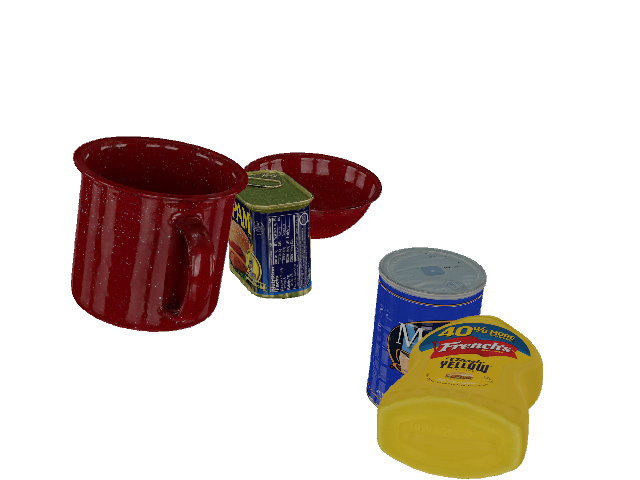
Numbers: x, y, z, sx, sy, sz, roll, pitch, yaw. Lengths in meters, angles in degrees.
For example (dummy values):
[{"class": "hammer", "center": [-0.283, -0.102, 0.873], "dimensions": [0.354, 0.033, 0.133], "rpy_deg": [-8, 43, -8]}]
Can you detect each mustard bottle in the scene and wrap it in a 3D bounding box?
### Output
[{"class": "mustard bottle", "center": [0.108, 0.098, 0.759], "dimensions": [0.096, 0.058, 0.191], "rpy_deg": [3, 18, 17]}]

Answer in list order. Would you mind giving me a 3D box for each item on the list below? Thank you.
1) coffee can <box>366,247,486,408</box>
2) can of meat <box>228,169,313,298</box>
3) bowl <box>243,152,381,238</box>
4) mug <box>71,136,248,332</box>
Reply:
[{"class": "coffee can", "center": [0.102, 0.091, 1.041], "dimensions": [0.103, 0.140, 0.103], "rpy_deg": [4, 24, -2]}, {"class": "can of meat", "center": [-0.044, -0.006, 0.900], "dimensions": [0.057, 0.084, 0.102], "rpy_deg": [-8, 21, -19]}, {"class": "bowl", "center": [-0.013, -0.046, 1.225], "dimensions": [0.162, 0.055, 0.162], "rpy_deg": [5, 27, -3]}, {"class": "mug", "center": [-0.085, 0.002, 0.570], "dimensions": [0.093, 0.081, 0.117], "rpy_deg": [-3, 26, -32]}]
